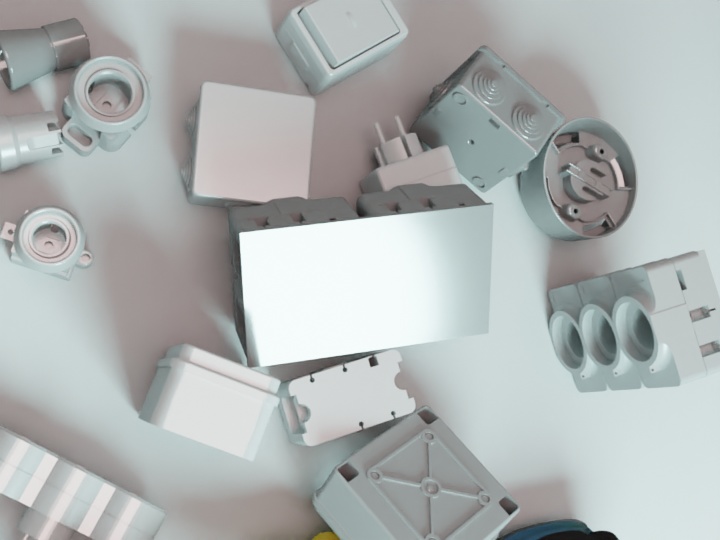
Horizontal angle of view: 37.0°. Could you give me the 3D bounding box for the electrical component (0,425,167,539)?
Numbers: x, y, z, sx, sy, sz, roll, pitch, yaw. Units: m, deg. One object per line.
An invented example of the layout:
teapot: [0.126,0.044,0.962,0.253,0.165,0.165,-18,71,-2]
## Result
electrical component: [-0.212,0.170,0.745,0.138,0.052,0.073,30,75,-11]

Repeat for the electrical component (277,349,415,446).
electrical component: [-0.013,0.097,0.815,0.089,0.056,0.050,-16,87,-19]

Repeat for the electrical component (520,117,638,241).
electrical component: [0.184,-0.073,0.897,0.099,0.064,0.099,3,81,-17]

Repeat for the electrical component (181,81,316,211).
electrical component: [-0.085,-0.090,0.824,0.100,0.048,0.099,6,80,-16]

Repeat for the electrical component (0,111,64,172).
electrical component: [-0.243,-0.095,0.781,0.046,0.040,0.040,-15,87,-24]

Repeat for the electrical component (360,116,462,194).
electrical component: [0.034,-0.085,0.861,0.066,0.047,0.076,-21,89,-19]

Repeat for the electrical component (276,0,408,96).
electrical component: [-0.008,-0.193,0.856,0.096,0.061,0.061,-33,92,-19]

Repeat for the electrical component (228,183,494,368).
electrical component: [0.000,0.000,0.803,0.186,0.060,0.105,-7,115,-14]

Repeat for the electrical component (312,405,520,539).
electrical component: [0.041,0.172,0.787,0.109,0.056,0.108,-28,67,-40]

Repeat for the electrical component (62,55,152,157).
electrical component: [-0.186,-0.125,0.793,0.058,0.057,0.078,40,73,-8]

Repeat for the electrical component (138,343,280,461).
electrical component: [-0.107,0.092,0.757,0.078,0.113,0.057,23,79,-13]

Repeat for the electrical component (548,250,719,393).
electrical component: [0.213,0.045,0.843,0.062,0.150,0.089,-16,87,-20]

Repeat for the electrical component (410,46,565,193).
electrical component: [0.099,-0.117,0.860,0.100,0.100,0.048,40,60,-8]

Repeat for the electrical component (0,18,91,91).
electrical component: [-0.233,-0.162,0.793,0.065,0.044,0.044,-21,89,-24]

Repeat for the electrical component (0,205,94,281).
electrical component: [-0.222,-0.019,0.768,0.066,0.055,0.048,19,77,-14]
